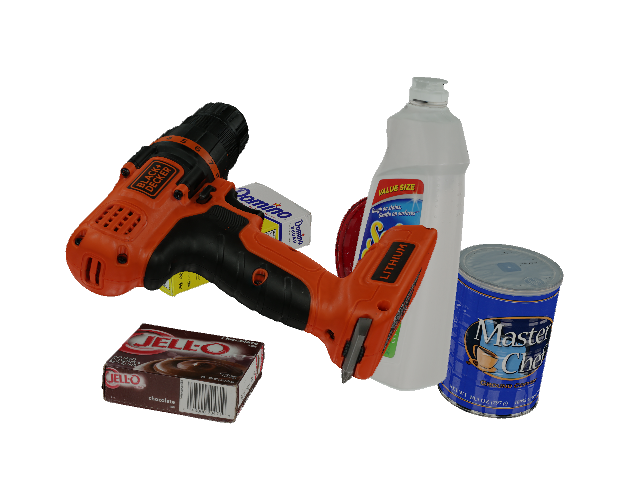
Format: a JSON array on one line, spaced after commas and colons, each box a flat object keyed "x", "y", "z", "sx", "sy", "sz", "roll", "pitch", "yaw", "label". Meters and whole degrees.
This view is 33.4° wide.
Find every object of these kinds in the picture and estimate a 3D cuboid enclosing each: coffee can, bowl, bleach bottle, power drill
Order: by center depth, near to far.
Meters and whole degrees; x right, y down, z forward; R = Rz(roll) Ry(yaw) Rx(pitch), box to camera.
[{"x": -0.030, "y": -0.006, "z": 0.635, "sx": 0.188, "sy": 0.057, "sz": 0.184, "roll": 21, "pitch": 41, "yaw": 10, "label": "power drill"}, {"x": 0.071, "y": -0.009, "z": 0.881, "sx": 0.067, "sy": 0.251, "sz": 0.103, "roll": -8, "pitch": 21, "yaw": -38, "label": "bleach bottle"}, {"x": 0.174, "y": 0.087, "z": 1.046, "sx": 0.103, "sy": 0.140, "sz": 0.103, "roll": 4, "pitch": 24, "yaw": -2, "label": "coffee can"}, {"x": 0.094, "y": 0.023, "z": 1.227, "sx": 0.161, "sy": 0.162, "sz": 0.055, "roll": 0, "pitch": -8, "yaw": -42, "label": "bowl"}]

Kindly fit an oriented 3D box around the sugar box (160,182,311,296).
[{"x": -0.104, "y": -0.005, "z": 1.080, "sx": 0.175, "sy": 0.048, "sz": 0.093, "roll": -24, "pitch": 39, "yaw": -35, "label": "sugar box"}]

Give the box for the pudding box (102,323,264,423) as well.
[{"x": -0.111, "y": 0.107, "z": 0.879, "sx": 0.113, "sy": 0.039, "sz": 0.090, "roll": 10, "pitch": 20, "yaw": 8, "label": "pudding box"}]
